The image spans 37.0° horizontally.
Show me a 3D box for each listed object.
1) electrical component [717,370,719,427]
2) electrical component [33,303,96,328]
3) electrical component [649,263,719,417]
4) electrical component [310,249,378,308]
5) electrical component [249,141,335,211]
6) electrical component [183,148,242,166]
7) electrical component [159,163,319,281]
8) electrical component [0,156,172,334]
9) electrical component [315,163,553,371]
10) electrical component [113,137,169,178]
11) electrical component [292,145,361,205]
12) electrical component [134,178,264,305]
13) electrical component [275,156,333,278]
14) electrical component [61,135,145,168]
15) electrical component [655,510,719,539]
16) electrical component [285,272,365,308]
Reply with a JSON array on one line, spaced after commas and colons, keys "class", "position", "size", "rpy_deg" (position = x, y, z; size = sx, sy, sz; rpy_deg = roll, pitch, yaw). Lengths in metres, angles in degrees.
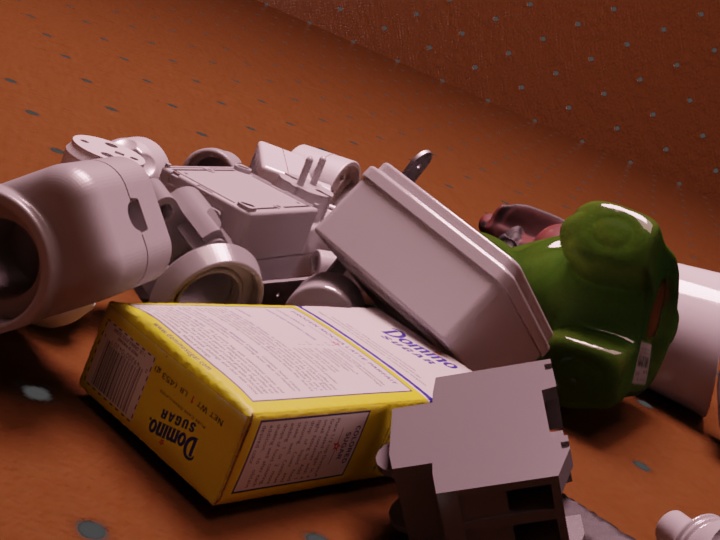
[{"class": "electrical component", "position": [0.277, 0.085, 0.685], "size": [0.099, 0.099, 0.064], "rpy_deg": [27, 22, 16]}, {"class": "electrical component", "position": [-0.136, -0.002, 0.495], "size": [0.048, 0.048, 0.062], "rpy_deg": [23, 8, 0]}, {"class": "electrical component", "position": [0.232, 0.046, 0.761], "size": [0.064, 0.099, 0.099], "rpy_deg": [22, 14, 21]}, {"class": "electrical component", "position": [0.000, 0.000, 0.684], "size": [0.062, 0.048, 0.048], "rpy_deg": [9, 19, -23]}, {"class": "electrical component", "position": [-0.046, -0.052, 0.789], "size": [0.076, 0.047, 0.083], "rpy_deg": [19, 15, -13]}, {"class": "electrical component", "position": [-0.105, -0.069, 0.778], "size": [0.040, 0.040, 0.046], "rpy_deg": [23, 10, 2]}, {"class": "electrical component", "position": [-0.078, -0.020, 0.605], "size": [0.062, 0.061, 0.096], "rpy_deg": [28, 16, 21]}, {"class": "electrical component", "position": [-0.132, -0.007, 0.426], "size": [0.095, 0.053, 0.059], "rpy_deg": [-16, 5, 17]}, {"class": "electrical component", "position": [0.043, 0.009, 0.594], "size": [0.109, 0.056, 0.108], "rpy_deg": [41, -5, 31]}, {"class": "electrical component", "position": [-0.144, -0.066, 0.701], "size": [0.043, 0.043, 0.062], "rpy_deg": [24, 14, 6]}, {"class": "electrical component", "position": [-0.033, -0.068, 0.850], "size": [0.047, 0.055, 0.055], "rpy_deg": [24, 15, 20]}, {"class": "electrical component", "position": [-0.082, 0.002, 0.517], "size": [0.057, 0.058, 0.078], "rpy_deg": [48, -13, 40]}, {"class": "electrical component", "position": [-0.041, -0.038, 0.693], "size": [0.047, 0.075, 0.083], "rpy_deg": [28, 16, 19]}, {"class": "electrical component", "position": [-0.146, -0.040, 0.589], "size": [0.045, 0.055, 0.045], "rpy_deg": [21, 15, -6]}, {"class": "electrical component", "position": [0.156, 0.128, 0.471], "size": [0.048, 0.048, 0.062], "rpy_deg": [14, 11, -28]}, {"class": "electrical component", "position": [-0.017, 0.020, 0.594], "size": [0.040, 0.040, 0.078], "rpy_deg": [23, 15, 3]}]
